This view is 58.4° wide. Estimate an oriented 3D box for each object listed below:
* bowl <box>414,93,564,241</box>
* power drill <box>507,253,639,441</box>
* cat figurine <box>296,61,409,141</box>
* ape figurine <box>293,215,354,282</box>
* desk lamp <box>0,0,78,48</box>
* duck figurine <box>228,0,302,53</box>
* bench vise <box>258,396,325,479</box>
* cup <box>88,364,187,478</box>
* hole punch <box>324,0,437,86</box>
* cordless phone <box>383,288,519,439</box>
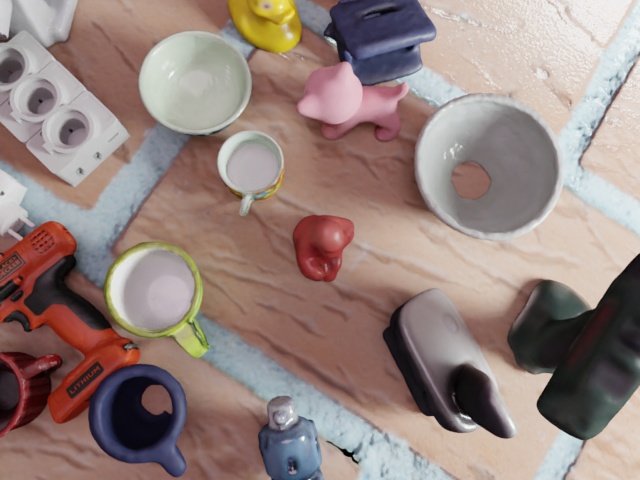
[{"bbox_3d":[0.182,-0.076,0.651,0.167,0.074,0.167,1,81,-3],"label":"bowl"},{"bbox_3d":[0.272,0.079,0.564,0.075,0.208,0.230,32,81,3],"label":"power drill"},{"bbox_3d":[0.036,-0.158,0.635,0.128,0.117,0.067,-3,81,-3],"label":"cat figurine"},{"bbox_3d":[0.006,0.002,0.620,0.078,0.092,0.076,-34,84,-8],"label":"ape figurine"},{"bbox_3d":[-0.346,-0.282,0.585,0.118,0.213,0.203,10,80,-1],"label":"desk lamp"},{"bbox_3d":[-0.065,-0.278,0.664,0.077,0.086,0.104,-41,85,-8],"label":"duck figurine"},{"bbox_3d":[-0.026,0.258,0.513,0.121,0.219,0.207,-30,83,-7],"label":"bench vise"},{"bbox_3d":[-0.166,0.181,0.581,0.092,0.095,0.118,-37,84,-8],"label":"cup"},{"bbox_3d":[0.067,-0.245,0.664,0.108,0.091,0.101,-17,82,-6],"label":"hole punch"},{"bbox_3d":[0.135,0.119,0.561,0.094,0.185,0.147,-30,83,-7],"label":"cordless phone"}]
